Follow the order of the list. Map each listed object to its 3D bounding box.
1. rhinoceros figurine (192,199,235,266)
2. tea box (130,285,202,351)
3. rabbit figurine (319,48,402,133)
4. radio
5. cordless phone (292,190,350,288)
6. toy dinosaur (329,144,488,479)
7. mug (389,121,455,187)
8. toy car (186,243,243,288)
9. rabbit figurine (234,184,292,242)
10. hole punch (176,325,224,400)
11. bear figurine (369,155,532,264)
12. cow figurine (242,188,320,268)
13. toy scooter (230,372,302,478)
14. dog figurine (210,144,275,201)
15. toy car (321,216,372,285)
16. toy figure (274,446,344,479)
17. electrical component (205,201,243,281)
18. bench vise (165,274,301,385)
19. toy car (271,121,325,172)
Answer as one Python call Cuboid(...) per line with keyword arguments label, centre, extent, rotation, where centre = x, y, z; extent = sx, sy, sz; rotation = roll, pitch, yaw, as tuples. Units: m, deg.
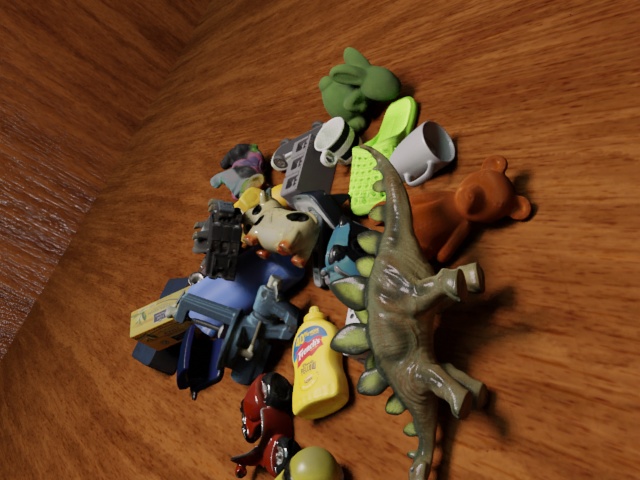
Cuboid(label="rhinoceros figurine", centre=(-0.263, -0.013, 1.351), extent=(0.190, 0.112, 0.073), rotation=(-64, 22, 13))
Cuboid(label="tea box", centre=(-0.326, 0.176, 1.199), extent=(0.170, 0.098, 0.068), rotation=(-26, 51, 16))
Cuboid(label="rabbit figurine", centre=(0.091, -0.329, 1.141), extent=(0.170, 0.159, 0.121), rotation=(-6, 47, 47))
Cuboid(label="radio", centre=(-0.372, 0.208, 1.339), extent=(0.131, 0.073, 0.229), rotation=(-4, 58, 51))
Cuboid(label="cordless phone", centre=(-0.003, -0.003, 1.051), extent=(0.147, 0.089, 0.184), rotation=(-174, 86, -71))
Cuboid(label="toy dinosaur", centre=(0.110, 0.078, 0.714), extent=(0.199, 0.105, 0.471), rotation=(-8, 71, 32))
Cuboid(label="mug", centre=(0.173, -0.137, 0.945), extent=(0.107, 0.081, 0.109), rotation=(-33, 43, 49))
Cuboid(label="toy car", centre=(-0.245, 0.054, 1.261), extent=(0.053, 0.089, 0.202), rotation=(26, 64, 15))
Cuboid(label="rabbit figurine", centre=(-0.117, -0.061, 1.218), extent=(0.173, 0.122, 0.162), rotation=(-43, 2, -34))
Cuboid(label="hole punch", centre=(-0.271, 0.256, 1.157), extent=(0.116, 0.092, 0.142), rotation=(-35, 42, 35))
Cuboid(label="bear figurine", centre=(0.193, -0.039, 0.791), extent=(0.196, 0.132, 0.120), rotation=(-32, 72, 38))
Cuboid(label="cow figurine", centre=(-0.079, -0.028, 0.994), extent=(0.195, 0.085, 0.127), rotation=(11, 57, 45))
Cuboid(label="toy scooter", centre=(-0.099, 0.320, 0.896), extent=(0.135, 0.075, 0.184), rotation=(-42, 40, 23))
Cuboid(label="dog figurine", centre=(-0.167, -0.162, 1.370), extent=(0.219, 0.108, 0.191), rotation=(10, 67, 50))
Cuboid(label="toy car", centre=(0.051, 0.039, 0.923), extent=(0.103, 0.109, 0.162), rotation=(-56, 20, 34))
Cuboid(label="toy figure", centre=(-0.042, 0.369, 0.764), extent=(0.180, 0.089, 0.082), rotation=(-42, 43, 16))
Cuboid(label="electrical component", centre=(-0.182, -0.003, 1.014), extent=(0.115, 0.058, 0.134), rotation=(-134, 52, -69))
Cuboid(label="bench vise", centre=(-0.164, 0.149, 0.994), extent=(0.129, 0.241, 0.223), rotation=(-71, 0, -67))
Cuboid(label="toy car", centre=(-0.044, -0.226, 1.310), extent=(0.202, 0.056, 0.073), rotation=(-18, 42, 42))
